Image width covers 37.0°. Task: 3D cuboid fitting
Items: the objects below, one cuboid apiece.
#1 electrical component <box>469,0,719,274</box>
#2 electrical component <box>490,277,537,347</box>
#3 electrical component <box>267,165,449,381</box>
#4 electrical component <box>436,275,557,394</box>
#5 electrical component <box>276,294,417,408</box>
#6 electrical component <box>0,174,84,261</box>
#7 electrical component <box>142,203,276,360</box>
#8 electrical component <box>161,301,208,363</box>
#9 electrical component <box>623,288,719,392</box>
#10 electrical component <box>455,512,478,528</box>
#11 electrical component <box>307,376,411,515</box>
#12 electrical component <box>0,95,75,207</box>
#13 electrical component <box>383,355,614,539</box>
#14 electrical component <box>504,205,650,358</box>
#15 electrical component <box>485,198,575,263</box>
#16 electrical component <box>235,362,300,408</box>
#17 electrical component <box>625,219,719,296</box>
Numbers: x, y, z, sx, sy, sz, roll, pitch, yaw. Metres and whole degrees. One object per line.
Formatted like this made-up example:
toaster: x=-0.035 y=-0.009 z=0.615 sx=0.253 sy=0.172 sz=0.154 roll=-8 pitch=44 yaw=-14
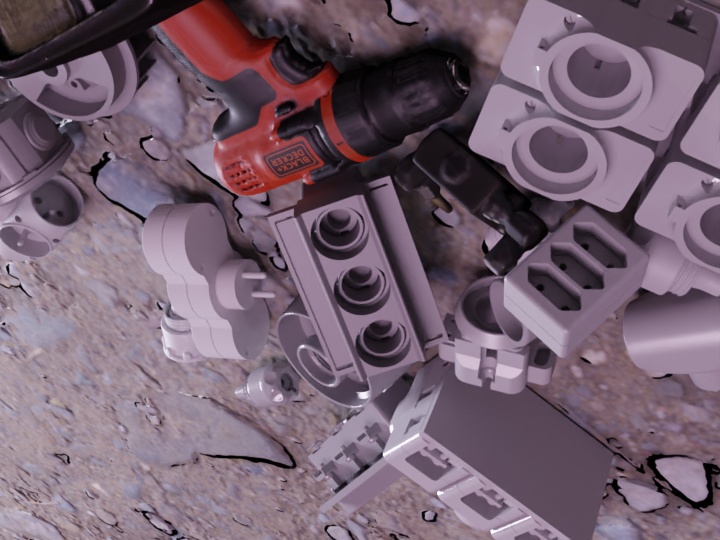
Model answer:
electrical component: x=0.160 y=-0.073 z=0.549 sx=0.186 sy=0.060 sz=0.105 roll=24 pitch=140 yaw=4
electrical component: x=0.119 y=0.015 z=0.662 sx=0.044 sy=0.065 sz=0.044 roll=59 pitch=162 yaw=33
electrical component: x=0.000 y=0.000 z=0.689 sx=0.079 sy=0.063 sz=0.121 roll=-19 pitch=115 yaw=6
electrical component: x=0.091 y=0.041 z=0.711 sx=0.078 sy=0.058 sz=0.057 roll=13 pitch=141 yaw=16
electrical component: x=-0.010 y=0.051 z=0.787 sx=0.099 sy=0.064 sz=0.099 roll=31 pitch=146 yaw=24
electrical component: x=-0.262 y=-0.048 z=0.814 sx=0.079 sy=0.044 sz=0.077 roll=33 pitch=142 yaw=-27
electrical component: x=-0.096 y=0.010 z=0.785 sx=0.074 sy=0.052 sz=0.138 roll=1 pitch=133 yaw=27
electrical component: x=-0.135 y=0.038 z=0.844 sx=0.048 sy=0.048 sz=0.062 roll=9 pitch=130 yaw=20
electrical component: x=0.213 y=0.046 z=0.659 sx=0.077 sy=0.044 sz=0.079 roll=-13 pitch=126 yaw=38
electrical component: x=0.099 y=0.172 z=0.855 sx=0.045 sy=0.045 sz=0.055 roll=18 pitch=139 yaw=11
electrical component: x=0.012 y=0.138 z=0.850 sx=0.063 sy=0.079 sz=0.121 roll=50 pitch=140 yaw=7
electrical component: x=-0.244 y=-0.082 z=0.748 sx=0.080 sy=0.080 sz=0.051 roll=-10 pitch=123 yaw=36
electrical component: x=0.100 y=0.135 z=0.780 sx=0.150 sy=0.089 sz=0.062 roll=37 pitch=139 yaw=-11
electrical component: x=0.120 y=0.014 z=0.609 sx=0.047 sy=0.066 sz=0.076 roll=44 pitch=167 yaw=23
electrical component: x=0.105 y=-0.027 z=0.649 sx=0.035 sy=0.035 sz=0.061 roll=37 pitch=137 yaw=-11
electrical component: x=-0.079 y=0.096 z=0.880 sx=0.061 sy=0.035 sz=0.035 roll=-17 pitch=123 yaw=43
electrical component: x=0.182 y=-0.005 z=0.623 sx=0.062 sy=0.043 sz=0.043 roll=24 pitch=140 yaw=3
